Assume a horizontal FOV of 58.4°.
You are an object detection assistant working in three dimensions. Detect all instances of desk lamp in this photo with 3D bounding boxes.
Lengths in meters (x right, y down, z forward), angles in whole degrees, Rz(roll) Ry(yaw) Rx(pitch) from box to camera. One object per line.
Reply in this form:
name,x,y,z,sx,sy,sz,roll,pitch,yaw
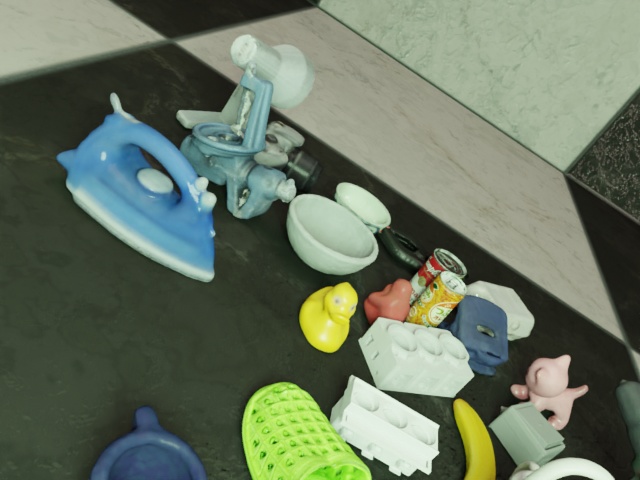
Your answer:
desk lamp,-0.131,-0.282,1.087,0.117,0.213,0.204,47,32,21

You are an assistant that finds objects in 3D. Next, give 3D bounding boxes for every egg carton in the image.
egg carton,0.334,0.137,1.089,0.151,0.069,0.107,14,35,-32

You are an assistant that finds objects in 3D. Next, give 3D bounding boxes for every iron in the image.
iron,-0.216,-0.072,0.767,0.258,0.141,0.119,38,29,6

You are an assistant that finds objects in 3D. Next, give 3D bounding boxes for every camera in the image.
camera,-0.063,-0.149,1.076,0.137,0.100,0.143,31,29,-6

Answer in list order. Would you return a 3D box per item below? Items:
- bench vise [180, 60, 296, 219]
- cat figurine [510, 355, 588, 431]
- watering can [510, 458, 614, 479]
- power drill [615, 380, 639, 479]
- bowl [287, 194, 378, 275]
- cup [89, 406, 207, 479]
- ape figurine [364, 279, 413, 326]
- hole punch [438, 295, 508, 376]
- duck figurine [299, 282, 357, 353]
bench vise,-0.107,-0.160,0.926,0.207,0.219,0.121,32,29,-4
cat figurine,0.379,0.239,0.935,0.128,0.117,0.067,24,31,-18
watering can,0.236,0.307,0.611,0.101,0.194,0.172,21,32,-22
power drill,0.401,0.329,0.732,0.076,0.208,0.229,6,40,-40
bowl,0.009,0.003,0.951,0.168,0.074,0.167,25,30,-16
cup,-0.152,0.207,0.468,0.092,0.095,0.117,13,35,-33
ape figurine,0.115,0.098,0.901,0.078,0.092,0.076,27,30,-12
hole punch,0.269,0.161,0.966,0.109,0.091,0.101,22,32,-21
duck figurine,0.021,0.096,0.815,0.078,0.086,0.104,25,31,-17
